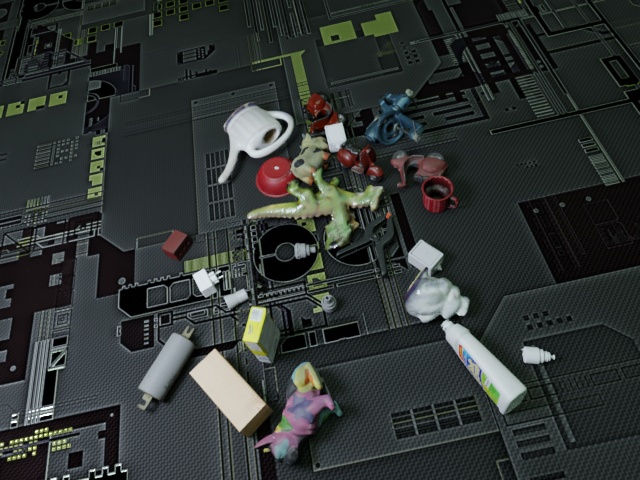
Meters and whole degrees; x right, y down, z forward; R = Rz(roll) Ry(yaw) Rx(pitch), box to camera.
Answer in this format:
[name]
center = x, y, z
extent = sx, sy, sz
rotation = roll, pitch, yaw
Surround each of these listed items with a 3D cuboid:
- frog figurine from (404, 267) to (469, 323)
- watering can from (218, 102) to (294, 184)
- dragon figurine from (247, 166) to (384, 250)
[frog figurine]
center = 0.310, 0.165, 1.372
extent = 0.160, 0.123, 0.136
rotation = 34, 102, 16
[watering can]
center = -0.255, -0.352, 1.782
extent = 0.350, 0.102, 0.227
rotation = -38, 60, -15
[dragon figurine]
center = 0.005, -0.080, 1.581
extent = 0.412, 0.120, 0.246
rotation = -29, 67, -8
